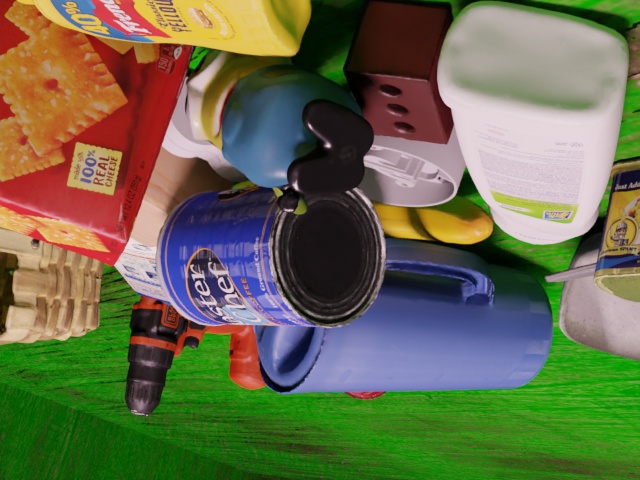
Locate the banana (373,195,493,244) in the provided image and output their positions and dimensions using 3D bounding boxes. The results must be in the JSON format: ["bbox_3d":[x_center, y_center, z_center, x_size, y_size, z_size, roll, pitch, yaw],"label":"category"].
[{"bbox_3d":[0.064,-0.016,0.836,0.198,0.037,0.069,3,-160,42],"label":"banana"}]

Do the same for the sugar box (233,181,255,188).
[{"bbox_3d":[-0.006,0.001,0.967,0.176,0.048,0.093,26,159,-23],"label":"sugar box"}]

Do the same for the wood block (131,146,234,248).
[{"bbox_3d":[-0.168,-0.079,0.810,0.091,0.090,0.205,-4,152,46],"label":"wood block"}]

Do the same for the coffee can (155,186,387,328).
[{"bbox_3d":[-0.037,0.011,0.760,0.102,0.102,0.141,30,159,-35],"label":"coffee can"}]

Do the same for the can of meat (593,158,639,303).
[{"bbox_3d":[0.231,-0.007,0.687,0.057,0.084,0.102,29,157,-33],"label":"can of meat"}]

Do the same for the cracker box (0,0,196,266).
[{"bbox_3d":[-0.200,-0.098,0.667,0.213,0.164,0.072,21,159,-13],"label":"cracker box"}]

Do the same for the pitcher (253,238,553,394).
[{"bbox_3d":[0.077,0.062,0.885,0.242,0.145,0.149,6,-169,-29],"label":"pitcher"}]

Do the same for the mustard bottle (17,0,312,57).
[{"bbox_3d":[-0.106,-0.150,0.606,0.192,0.058,0.096,9,158,21],"label":"mustard bottle"}]

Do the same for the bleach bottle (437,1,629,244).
[{"bbox_3d":[0.133,-0.053,0.677,0.103,0.068,0.251,15,164,14],"label":"bleach bottle"}]

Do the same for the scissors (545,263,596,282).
[{"bbox_3d":[0.269,0.013,0.753,0.096,0.016,0.202,22,149,-37],"label":"scissors"}]

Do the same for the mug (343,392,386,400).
[{"bbox_3d":[0.073,0.124,1.198,0.117,0.093,0.082,-10,166,-24],"label":"mug"}]

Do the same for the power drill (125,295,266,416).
[{"bbox_3d":[-0.136,0.120,1.223,0.057,0.184,0.187,0,164,42],"label":"power drill"}]

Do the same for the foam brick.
[{"bbox_3d":[0.052,-0.098,0.630,0.053,0.051,0.078,10,160,20],"label":"foam brick"}]
